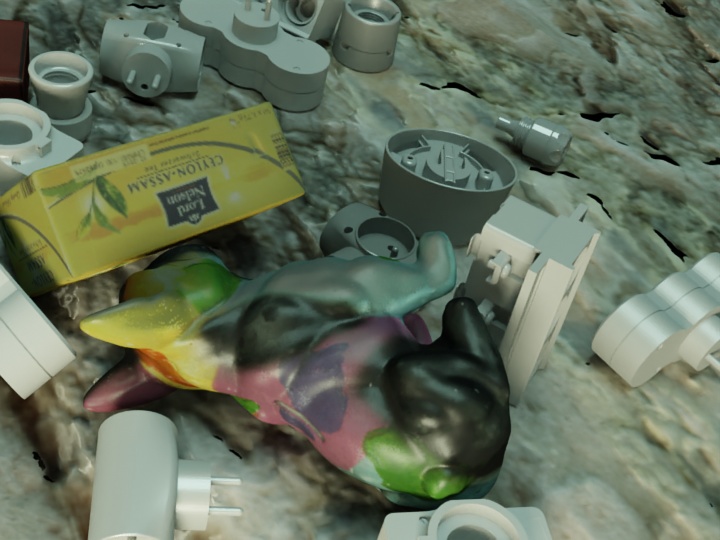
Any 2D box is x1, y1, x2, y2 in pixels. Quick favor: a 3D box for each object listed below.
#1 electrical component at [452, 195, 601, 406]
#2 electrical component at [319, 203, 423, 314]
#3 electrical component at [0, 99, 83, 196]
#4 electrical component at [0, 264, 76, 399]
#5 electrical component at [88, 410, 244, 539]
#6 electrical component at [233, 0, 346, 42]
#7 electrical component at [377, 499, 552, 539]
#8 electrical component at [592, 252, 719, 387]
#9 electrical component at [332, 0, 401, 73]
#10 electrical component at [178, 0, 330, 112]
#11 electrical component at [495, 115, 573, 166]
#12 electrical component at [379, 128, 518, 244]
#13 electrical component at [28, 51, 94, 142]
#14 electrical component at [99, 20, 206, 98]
[{"bbox_3d":[0.096,0.018,0.674,0.063,0.121,0.078,29,44,17],"label":"electrical component"},{"bbox_3d":[0.000,0.000,0.721,0.079,0.044,0.077,-26,57,-36],"label":"electrical component"},{"bbox_3d":[-0.237,-0.076,0.724,0.089,0.055,0.050,27,44,12],"label":"electrical component"},{"bbox_3d":[-0.234,0.026,0.624,0.074,0.052,0.138,-41,63,-15],"label":"electrical component"},{"bbox_3d":[-0.101,0.119,0.571,0.079,0.043,0.077,5,44,-12],"label":"electrical component"},{"bbox_3d":[-0.078,-0.241,0.929,0.121,0.078,0.063,28,15,13],"label":"electrical component"},{"bbox_3d":[0.055,0.158,0.566,0.089,0.055,0.050,1,45,-15],"label":"electrical component"},{"bbox_3d":[0.230,0.043,0.737,0.138,0.052,0.073,-23,56,-34],"label":"electrical component"},{"bbox_3d":[0.007,-0.207,0.935,0.055,0.047,0.055,8,44,-8],"label":"electrical component"},{"bbox_3d":[-0.086,-0.192,0.873,0.138,0.073,0.052,30,45,15],"label":"electrical component"},{"bbox_3d":[0.141,-0.110,0.883,0.061,0.035,0.035,26,44,14],"label":"electrical component"},{"bbox_3d":[0.063,-0.068,0.795,0.099,0.064,0.099,8,44,-8],"label":"electrical component"},{"bbox_3d":[-0.216,-0.123,0.779,0.045,0.055,0.045,8,44,-8],"label":"electrical component"},{"bbox_3d":[-0.163,-0.159,0.835,0.077,0.043,0.079,9,33,-7],"label":"electrical component"}]
